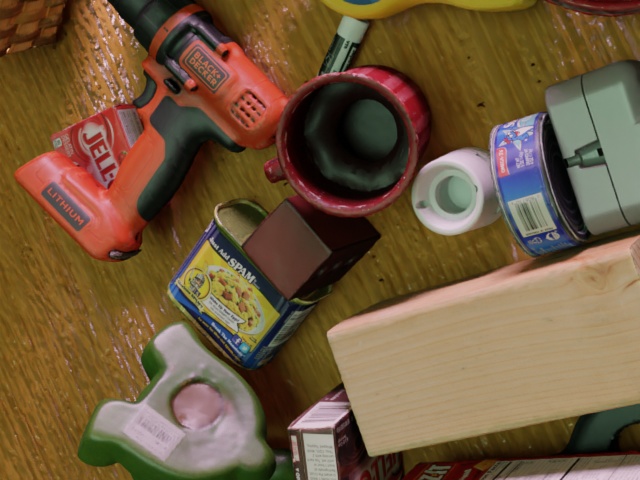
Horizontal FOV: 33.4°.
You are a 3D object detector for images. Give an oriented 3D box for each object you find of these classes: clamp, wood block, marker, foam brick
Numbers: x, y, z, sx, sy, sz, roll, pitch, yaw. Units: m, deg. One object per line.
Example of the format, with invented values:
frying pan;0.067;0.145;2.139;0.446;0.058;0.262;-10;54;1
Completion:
clamp;0.191;0.164;0.693;0.120;0.039;0.172;50;118;6
wood block;0.122;0.065;0.681;0.206;0.090;0.091;-19;91;30
marker;0.001;-0.103;0.753;0.020;0.020;0.121;34;115;19
foam brick;-0.005;0.001;0.744;0.051;0.078;0.053;50;119;12

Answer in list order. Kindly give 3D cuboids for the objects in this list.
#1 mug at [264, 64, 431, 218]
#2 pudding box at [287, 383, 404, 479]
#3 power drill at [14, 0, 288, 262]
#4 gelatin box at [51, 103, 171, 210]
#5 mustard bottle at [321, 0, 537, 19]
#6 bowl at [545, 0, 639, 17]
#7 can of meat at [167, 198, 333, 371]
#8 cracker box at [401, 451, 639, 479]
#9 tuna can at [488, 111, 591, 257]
mug;0.017;-0.066;0.706;0.117;0.081;0.093;-23;99;23
pudding box;0.021;0.152;0.741;0.039;0.113;0.090;-3;100;28
power drill;-0.138;-0.092;0.785;0.184;0.057;0.188;45;104;9
gelatin box;-0.167;-0.056;0.849;0.073;0.030;0.089;-19;91;30
mustard bottle;0.045;-0.192;0.688;0.192;0.058;0.096;3;100;29
bowl;0.166;-0.208;0.585;0.162;0.055;0.162;0;93;5
can of meat;-0.054;0.035;0.791;0.102;0.057;0.084;45;119;14
cracker box;0.156;0.221;0.659;0.214;0.072;0.164;-12;96;36
tuna can;0.137;-0.035;0.654;0.034;0.086;0.086;-16;92;29
